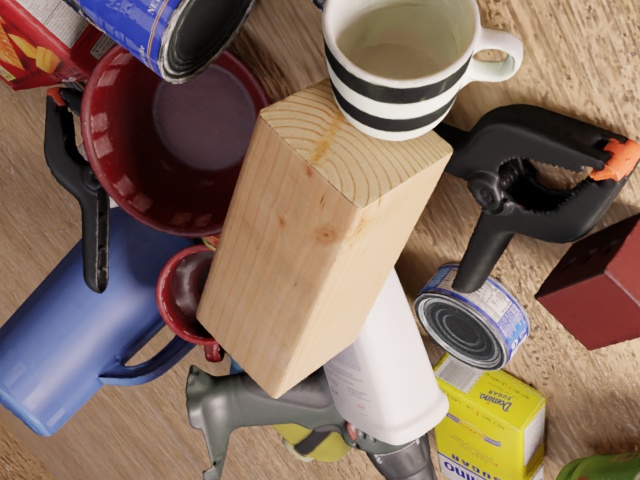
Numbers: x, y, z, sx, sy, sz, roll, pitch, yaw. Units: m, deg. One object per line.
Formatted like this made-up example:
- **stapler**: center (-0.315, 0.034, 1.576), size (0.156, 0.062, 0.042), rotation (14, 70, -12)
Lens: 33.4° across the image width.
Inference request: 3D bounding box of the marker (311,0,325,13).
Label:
- **marker**: center (0.008, -0.146, 0.661), size (0.121, 0.020, 0.020), rotation (48, 154, -12)

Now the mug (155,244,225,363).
- **mug**: center (-0.098, 0.056, 1.002), size (0.081, 0.093, 0.117), rotation (-52, -42, -80)

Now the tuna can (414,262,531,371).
- **tuna can**: center (0.114, 0.059, 0.808), size (0.086, 0.033, 0.086), rotation (33, 153, 19)

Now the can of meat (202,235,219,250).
- **can of meat**: center (-0.068, -0.026, 0.911), size (0.102, 0.057, 0.084), rotation (24, 151, 33)

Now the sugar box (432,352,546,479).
- **sugar box**: center (0.145, 0.171, 0.922), size (0.093, 0.048, 0.176), rotation (29, 150, 30)

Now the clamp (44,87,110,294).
- **clamp**: center (-0.164, -0.053, 0.872), size (0.039, 0.120, 0.171), rotation (-55, -56, -83)

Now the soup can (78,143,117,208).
- **soup can**: center (-0.174, -0.073, 0.948), size (0.068, 0.068, 0.102), rotation (49, 141, -13)

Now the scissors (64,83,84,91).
- **scissors**: center (-0.185, -0.105, 0.999), size (0.096, 0.016, 0.201), rotation (-1, 131, 53)

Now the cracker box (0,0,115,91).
- **cracker box**: center (-0.277, -0.212, 0.853), size (0.213, 0.072, 0.164), rotation (42, 159, -32)

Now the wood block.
- **wood block**: center (-0.005, 0.001, 0.707), size (0.090, 0.090, 0.206), rotation (44, 141, 19)

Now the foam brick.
- **foam brick**: center (0.179, 0.027, 0.645), size (0.051, 0.053, 0.078), rotation (45, 154, -4)

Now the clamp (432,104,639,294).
- **clamp**: center (0.104, -0.044, 0.662), size (0.164, 0.036, 0.210), rotation (51, 152, -11)

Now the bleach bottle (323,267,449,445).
- **bleach bottle**: center (0.023, 0.031, 0.822), size (0.103, 0.068, 0.251), rotation (19, 132, 53)

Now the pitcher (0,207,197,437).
- **pitcher**: center (-0.222, 0.081, 1.073), size (0.145, 0.242, 0.149), rotation (49, 159, -22)

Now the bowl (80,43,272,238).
- **bowl**: center (-0.098, -0.086, 0.812), size (0.162, 0.055, 0.162), rotation (7, 113, 16)

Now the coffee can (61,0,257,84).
- **coffee can**: center (-0.121, -0.183, 0.690), size (0.140, 0.102, 0.103), rotation (37, 154, 11)
